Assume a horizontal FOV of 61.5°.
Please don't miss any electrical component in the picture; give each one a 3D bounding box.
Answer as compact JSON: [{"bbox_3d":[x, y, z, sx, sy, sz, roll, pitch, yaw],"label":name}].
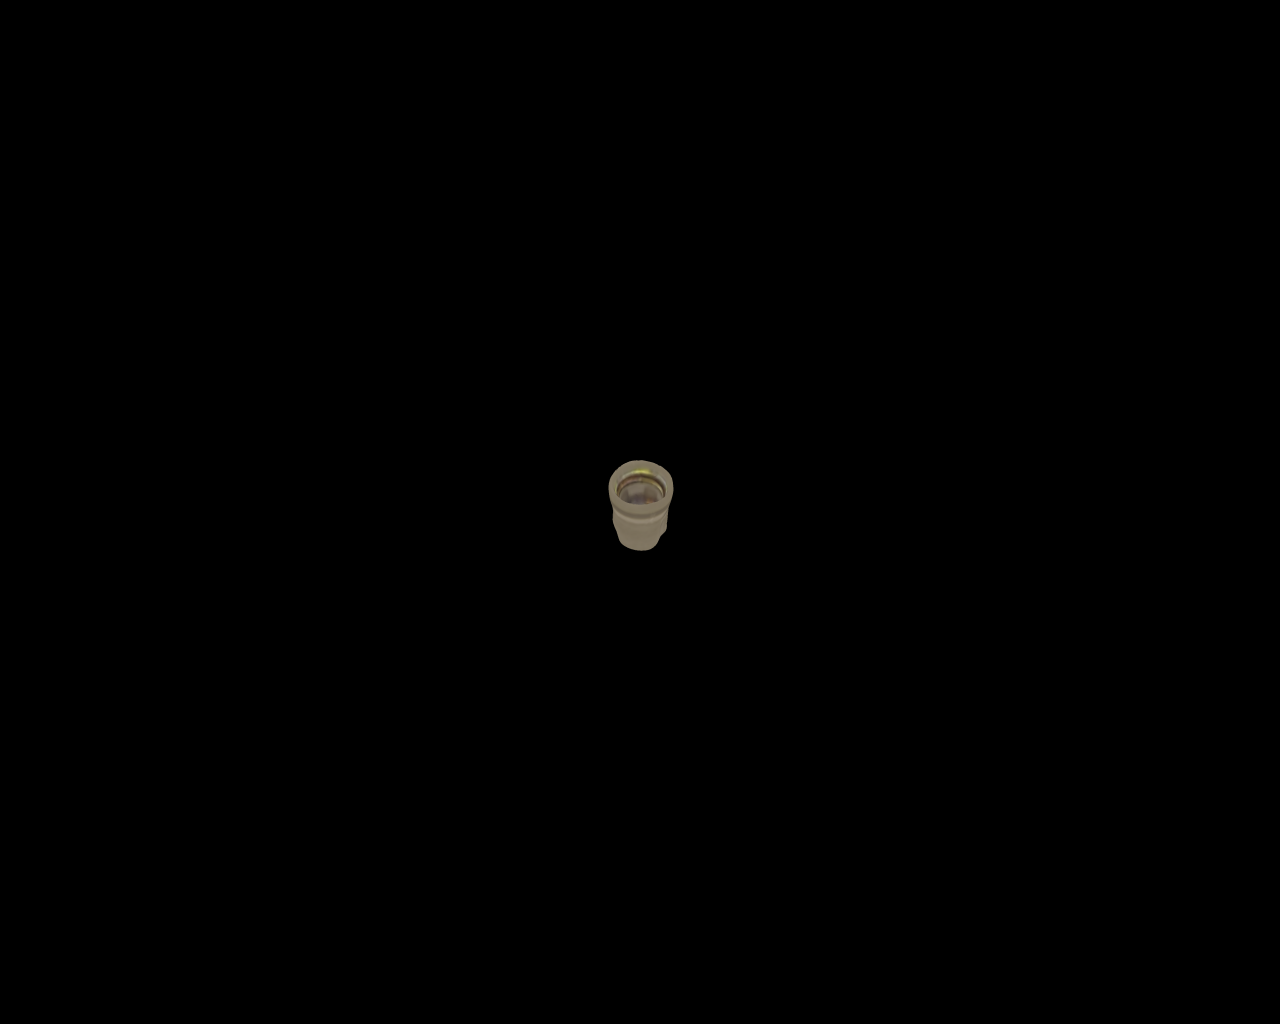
[{"bbox_3d":[0.001,-0.003,0.650,0.040,0.040,0.046,0,-43,0],"label":"electrical component"}]
